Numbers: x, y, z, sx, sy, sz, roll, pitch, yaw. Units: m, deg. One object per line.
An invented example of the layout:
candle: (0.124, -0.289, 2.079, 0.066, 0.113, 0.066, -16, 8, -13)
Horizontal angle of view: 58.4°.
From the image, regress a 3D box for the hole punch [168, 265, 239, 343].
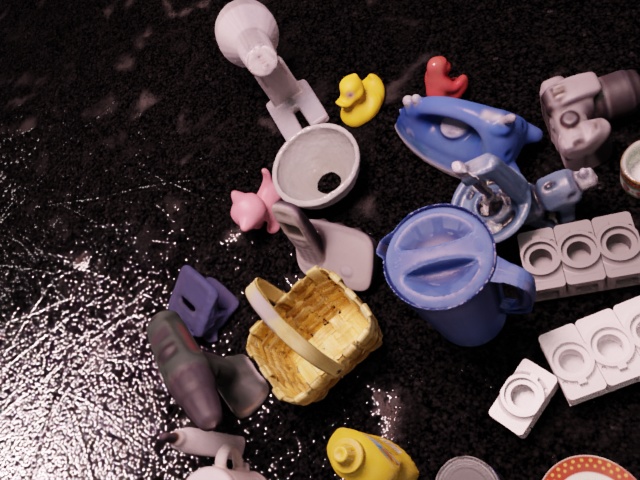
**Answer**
hole punch: (-0.214, 0.113, 1.007, 0.108, 0.091, 0.101, 34, 84, 33)

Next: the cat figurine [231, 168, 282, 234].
cat figurine: (-0.112, -0.067, 1.028, 0.067, 0.118, 0.128, 17, 75, 30)

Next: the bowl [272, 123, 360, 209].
bowl: (0.003, -0.120, 1.026, 0.167, 0.075, 0.167, -10, 63, 21)

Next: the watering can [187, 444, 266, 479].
watering can: (-0.149, 0.376, 0.793, 0.100, 0.195, 0.172, -19, 60, 16)

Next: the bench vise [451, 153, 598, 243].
bench vise: (0.265, -0.077, 0.798, 0.207, 0.220, 0.121, -33, 57, 8)

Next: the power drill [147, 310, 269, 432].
power drill: (-0.167, 0.208, 0.871, 0.075, 0.209, 0.229, -46, 57, -1)

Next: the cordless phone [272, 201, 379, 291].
cordless phone: (0.008, 0.003, 0.900, 0.147, 0.186, 0.094, 12, 72, 29)

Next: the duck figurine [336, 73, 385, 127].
duck figurine: (0.069, -0.273, 1.060, 0.077, 0.086, 0.104, 36, 85, 33)

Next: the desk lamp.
desk lamp: (-0.094, -0.325, 1.083, 0.118, 0.214, 0.203, -34, 57, 7)

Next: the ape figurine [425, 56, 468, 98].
ape figurine: (0.212, -0.282, 0.995, 0.076, 0.092, 0.077, -44, 57, 1)

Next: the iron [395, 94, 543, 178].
iron: (0.212, -0.185, 0.920, 0.257, 0.142, 0.119, 23, 78, 31)

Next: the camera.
camera: (0.412, -0.197, 0.858, 0.136, 0.101, 0.143, -18, 61, 17)

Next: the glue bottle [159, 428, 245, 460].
glue bottle: (-0.185, 0.302, 0.857, 0.078, 0.174, 0.037, -4, 65, 23)
